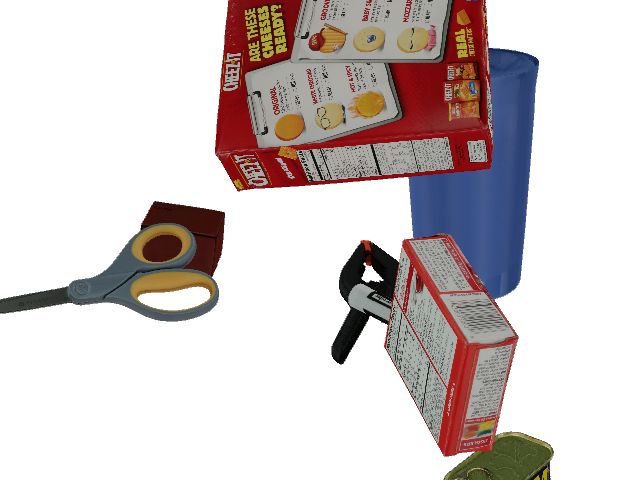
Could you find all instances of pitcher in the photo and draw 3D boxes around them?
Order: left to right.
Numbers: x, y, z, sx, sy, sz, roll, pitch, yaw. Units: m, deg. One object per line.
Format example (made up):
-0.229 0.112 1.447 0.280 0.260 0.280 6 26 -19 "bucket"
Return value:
0.152 -0.070 1.076 0.149 0.243 0.145 -12 25 -21 "pitcher"

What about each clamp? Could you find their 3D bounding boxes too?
0.074 0.068 1.191 0.120 0.171 0.039 4 -43 -2 "clamp"

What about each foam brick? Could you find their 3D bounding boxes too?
-0.140 -0.001 1.083 0.078 0.051 0.053 9 30 3 "foam brick"

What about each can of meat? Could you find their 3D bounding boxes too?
0.153 0.225 0.901 0.058 0.084 0.101 15 30 42 "can of meat"

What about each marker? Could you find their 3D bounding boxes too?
0.070 0.062 0.761 0.121 0.020 0.020 26 17 38 "marker"

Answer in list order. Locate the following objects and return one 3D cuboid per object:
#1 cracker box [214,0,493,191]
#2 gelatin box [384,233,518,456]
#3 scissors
0.030 -0.130 0.871 0.214 0.164 0.072 -5 -29 12 "cracker box"
0.063 0.051 0.535 0.030 0.073 0.089 -5 35 -16 "gelatin box"
-0.181 0.025 0.847 0.201 0.096 0.016 4 -34 -9 "scissors"
